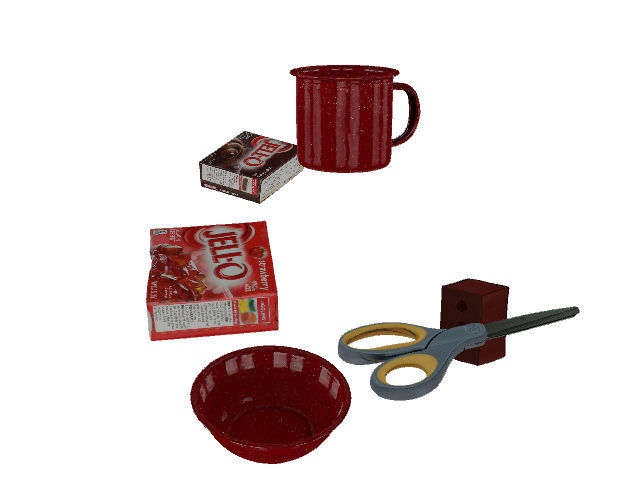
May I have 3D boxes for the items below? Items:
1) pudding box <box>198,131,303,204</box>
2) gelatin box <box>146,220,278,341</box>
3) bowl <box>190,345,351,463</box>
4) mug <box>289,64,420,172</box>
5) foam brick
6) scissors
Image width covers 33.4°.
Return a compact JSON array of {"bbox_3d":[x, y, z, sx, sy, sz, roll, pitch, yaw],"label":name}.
[{"bbox_3d":[-0.085,-0.093,1.334,0.090,0.039,0.113,16,35,23],"label":"pudding box"},{"bbox_3d":[-0.064,0.021,0.629,0.073,0.030,0.089,-4,29,-4],"label":"gelatin box"},{"bbox_3d":[-0.050,0.175,1.083,0.162,0.055,0.162,1,31,-1],"label":"bowl"},{"bbox_3d":[0.031,-0.106,0.916,0.117,0.081,0.093,-7,17,-23],"label":"mug"},{"bbox_3d":[0.159,0.084,1.108,0.053,0.078,0.051,12,17,41],"label":"foam brick"},{"bbox_3d":[0.115,0.085,0.826,0.201,0.016,0.096,-4,31,-4],"label":"scissors"}]
